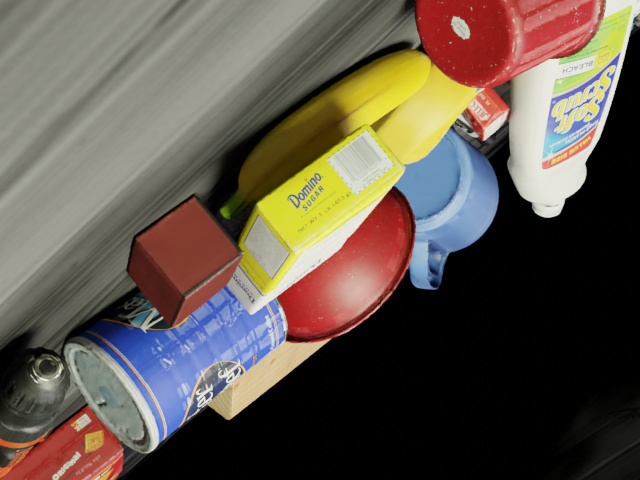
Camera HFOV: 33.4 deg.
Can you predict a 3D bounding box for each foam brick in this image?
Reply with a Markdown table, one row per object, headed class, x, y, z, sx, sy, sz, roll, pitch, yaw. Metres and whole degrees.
| class | x | y | z | sx | sy | sz | roll | pitch | yaw |
| --- | --- | --- | --- | --- | --- | --- | --- | --- | --- |
| foam brick | -0.091 | 0.015 | 0.713 | 0.053 | 0.051 | 0.078 | -39 | 174 | -23 |

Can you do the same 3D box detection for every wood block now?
| class | x | y | z | sx | sy | sz | roll | pitch | yaw |
| --- | --- | --- | --- | --- | --- | --- | --- | --- | --- |
| wood block | -0.048 | 0.072 | 1.060 | 0.205 | 0.091 | 0.090 | -36 | 146 | -37 |

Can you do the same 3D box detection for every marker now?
| class | x | y | z | sx | sy | sz | roll | pitch | yaw |
| --- | --- | --- | --- | --- | --- | --- | --- | --- | --- |
| marker | 0.139 | -0.118 | 1.038 | 0.020 | 0.020 | 0.121 | -42 | 145 | 17 |

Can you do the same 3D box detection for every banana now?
| class | x | y | z | sx | sy | sz | roll | pitch | yaw |
| --- | --- | --- | --- | --- | --- | --- | --- | --- | --- |
| banana | 0.013 | -0.085 | 0.715 | 0.197 | 0.037 | 0.070 | -37 | -173 | -23 |

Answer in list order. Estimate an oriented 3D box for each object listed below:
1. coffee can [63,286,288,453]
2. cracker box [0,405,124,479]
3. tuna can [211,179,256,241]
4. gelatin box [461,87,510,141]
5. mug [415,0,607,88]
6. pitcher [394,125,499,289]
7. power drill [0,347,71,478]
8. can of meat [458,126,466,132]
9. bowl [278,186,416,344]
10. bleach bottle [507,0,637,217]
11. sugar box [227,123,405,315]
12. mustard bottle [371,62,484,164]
| class | x | y | z | sx | sy | sz | roll | pitch | yaw |
| --- | --- | --- | --- | --- | --- | --- | --- | --- | --- |
| coffee can | -0.109 | 0.080 | 0.821 | 0.140 | 0.103 | 0.103 | -37 | 173 | -30 |
| cracker box | -0.300 | 0.276 | 1.191 | 0.164 | 0.072 | 0.214 | -39 | 173 | -19 |
| tuna can | -0.038 | -0.031 | 0.778 | 0.086 | 0.034 | 0.086 | -39 | 173 | -6 |
| gelatin box | 0.128 | -0.125 | 0.922 | 0.030 | 0.073 | 0.089 | -39 | 174 | 6 |
| mug | 0.113 | -0.152 | 0.644 | 0.081 | 0.093 | 0.117 | -30 | 138 | -34 |
| pitcher | 0.108 | -0.045 | 1.077 | 0.145 | 0.149 | 0.242 | -40 | 171 | 8 |
| power drill | -0.251 | 0.152 | 0.685 | 0.187 | 0.057 | 0.185 | -35 | 172 | -39 |
| can of meat | 0.186 | -0.161 | 1.100 | 0.083 | 0.057 | 0.102 | -31 | 169 | -48 |
| bowl | -0.006 | 0.001 | 0.865 | 0.162 | 0.162 | 0.055 | -41 | 131 | 4 |
| bleach bottle | 0.212 | -0.122 | 0.920 | 0.102 | 0.068 | 0.251 | -22 | 137 | -15 |
| sugar box | -0.011 | -0.009 | 0.716 | 0.093 | 0.048 | 0.176 | -37 | 177 | -20 |
| mustard bottle | 0.117 | -0.142 | 0.804 | 0.192 | 0.058 | 0.096 | -46 | -179 | 38 |
